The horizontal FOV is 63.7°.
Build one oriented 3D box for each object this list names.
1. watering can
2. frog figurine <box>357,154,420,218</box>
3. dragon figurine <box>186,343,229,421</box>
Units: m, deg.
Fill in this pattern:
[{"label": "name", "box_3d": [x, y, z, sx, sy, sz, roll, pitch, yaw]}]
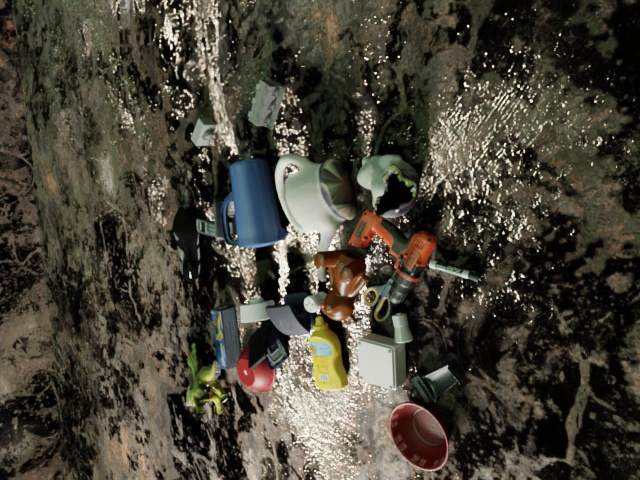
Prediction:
[{"label": "watering can", "box_3d": [0.004, -0.066, 1.302, 0.222, 0.346, 0.105, -17, 9, 45]}, {"label": "frog figurine", "box_3d": [0.151, -0.128, 1.164, 0.123, 0.135, 0.162, -5, 22, -10]}, {"label": "dragon figurine", "box_3d": [-0.415, 0.466, 1.781, 0.123, 0.401, 0.247, -11, 43, -35]}]
